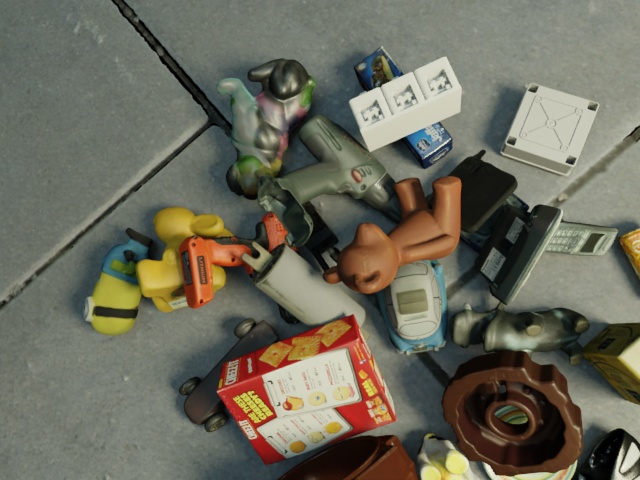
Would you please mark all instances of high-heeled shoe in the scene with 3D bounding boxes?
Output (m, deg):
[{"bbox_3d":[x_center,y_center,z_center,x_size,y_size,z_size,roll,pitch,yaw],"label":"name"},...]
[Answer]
[{"bbox_3d":[0.334,0.354,0.714,0.249,0.086,0.145,-19,98,-10],"label":"high-heeled shoe"}]

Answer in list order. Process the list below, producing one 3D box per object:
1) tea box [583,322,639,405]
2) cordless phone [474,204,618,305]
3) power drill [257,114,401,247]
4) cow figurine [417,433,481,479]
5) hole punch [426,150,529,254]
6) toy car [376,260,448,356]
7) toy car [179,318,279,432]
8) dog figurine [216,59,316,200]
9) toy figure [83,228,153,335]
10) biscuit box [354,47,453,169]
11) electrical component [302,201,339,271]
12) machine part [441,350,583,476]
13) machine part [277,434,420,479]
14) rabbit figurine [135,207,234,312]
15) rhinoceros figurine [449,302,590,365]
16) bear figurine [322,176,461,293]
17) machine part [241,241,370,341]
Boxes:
[{"bbox_3d":[0.417,0.162,0.697,0.068,0.169,0.098,-42,74,1],"label":"tea box"},{"bbox_3d":[0.336,0.023,0.782,0.184,0.089,0.146,6,121,-24],"label":"cordless phone"},{"bbox_3d":[0.023,-0.074,0.813,0.207,0.086,0.232,-37,87,-30],"label":"power drill"},{"bbox_3d":[0.200,0.356,0.757,0.068,0.098,0.167,-34,94,1],"label":"cow figurine"},{"bbox_3d":[0.241,-0.053,0.823,0.142,0.092,0.116,-48,43,4],"label":"hole punch"},{"bbox_3d":[0.136,0.089,0.803,0.109,0.103,0.161,-8,77,11],"label":"toy car"},{"bbox_3d":[-0.141,0.214,0.863,0.202,0.053,0.089,-48,64,4],"label":"toy car"},{"bbox_3d":[-0.077,-0.166,0.891,0.192,0.108,0.219,-19,82,5],"label":"dog figurine"},{"bbox_3d":[-0.336,0.073,0.914,0.089,0.082,0.180,23,83,16],"label":"toy figure"},{"bbox_3d":[0.136,-0.214,0.875,0.059,0.062,0.203,-35,75,5],"label":"biscuit box"},{"bbox_3d":[-0.002,-0.003,0.860,0.048,0.074,0.119,-36,71,4],"label":"electrical component"},{"bbox_3d":[0.255,0.231,0.719,0.180,0.056,0.179,9,113,21],"label":"machine part"},{"bbox_3d":[0.017,0.343,0.714,0.201,0.201,0.087,-24,84,-39],"label":"machine part"},{"bbox_3d":[-0.226,0.011,0.888,0.162,0.121,0.173,-23,58,4],"label":"rabbit figurine"},{"bbox_3d":[0.283,0.126,0.765,0.190,0.112,0.073,-2,112,-2],"label":"rhinoceros figurine"},{"bbox_3d":[0.098,-0.007,0.743,0.196,0.120,0.131,-16,103,-28],"label":"bear figurine"},{"bbox_3d":[-0.015,0.084,0.809,0.243,0.079,0.079,39,90,-16],"label":"machine part"}]
